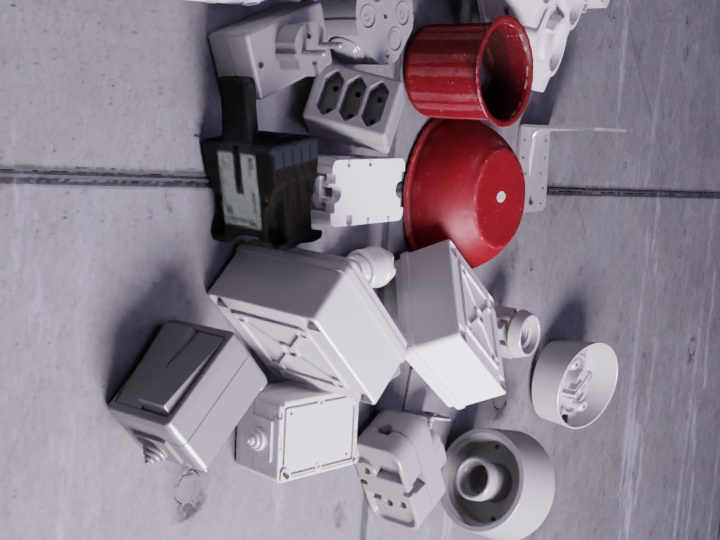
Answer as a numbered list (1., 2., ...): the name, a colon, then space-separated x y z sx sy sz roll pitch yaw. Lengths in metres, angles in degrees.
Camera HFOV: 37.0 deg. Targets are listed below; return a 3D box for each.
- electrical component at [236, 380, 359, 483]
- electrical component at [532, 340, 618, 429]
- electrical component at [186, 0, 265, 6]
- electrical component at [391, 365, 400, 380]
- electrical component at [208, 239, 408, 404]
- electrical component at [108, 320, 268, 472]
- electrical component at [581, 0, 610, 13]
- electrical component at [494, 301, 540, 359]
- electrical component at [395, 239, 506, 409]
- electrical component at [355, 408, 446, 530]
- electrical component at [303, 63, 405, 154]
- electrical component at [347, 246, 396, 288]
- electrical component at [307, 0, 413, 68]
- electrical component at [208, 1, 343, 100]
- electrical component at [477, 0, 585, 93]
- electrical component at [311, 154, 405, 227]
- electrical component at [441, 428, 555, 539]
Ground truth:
1. electrical component: -0.054 0.120 0.819 0.096 0.061 0.061 -5 101 -45
2. electrical component: 0.236 0.125 1.192 0.099 0.064 0.099 -14 108 -51
3. electrical component: -0.074 -0.205 0.692 0.100 0.100 0.048 -12 94 -51
4. electrical component: -0.007 0.058 0.874 0.066 0.047 0.076 -26 117 -47
5. electrical component: -0.036 0.037 0.781 0.056 0.109 0.108 -57 137 -25
6. electrical component: -0.120 0.085 0.720 0.096 0.062 0.061 -56 136 -29
7. electrical component: 0.207 -0.312 1.065 0.121 0.063 0.078 45 62 -47
8. electrical component: 0.145 0.061 1.067 0.048 0.055 0.066 -51 134 -34
9. electrical component: 0.080 0.048 0.944 0.108 0.056 0.108 49 29 -45
10. electrical component: 0.037 0.173 0.950 0.059 0.054 0.095 -44 130 -39
11. electrical component: -0.002 -0.119 0.837 0.076 0.066 0.047 69 38 -76
12. electrical component: 0.000 0.000 0.882 0.061 0.035 0.035 -12 107 -49
13. electrical component: 0.000 -0.195 0.828 0.080 0.051 0.080 -15 109 -51
14. electrical component: -0.048 -0.155 0.753 0.083 0.076 0.047 -37 125 -43
15. electrical component: 0.156 -0.257 0.966 0.105 0.060 0.186 -65 158 -19
16. electrical component: -0.015 -0.063 0.832 0.089 0.056 0.050 -9 105 -51
17. electrical component: 0.125 0.203 1.032 0.060 0.108 0.108 22 79 -46
